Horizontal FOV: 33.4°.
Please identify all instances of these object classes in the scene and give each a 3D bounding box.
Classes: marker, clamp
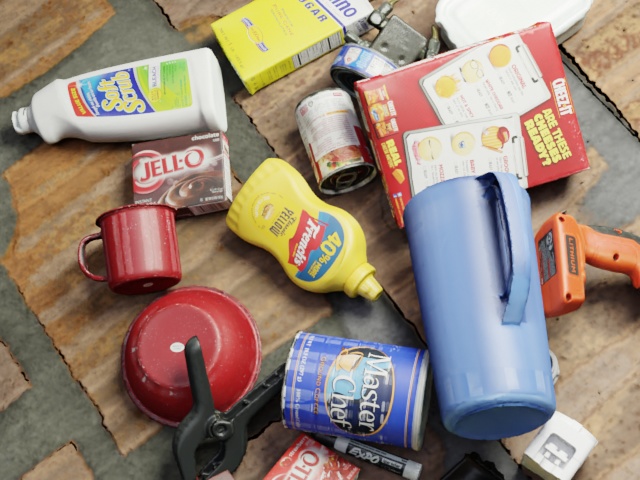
[{"bbox_3d":[0.047,0.221,1.111,0.121,0.020,0.020,19,75,14],"label":"marker"},{"bbox_3d":[-0.113,0.183,1.109,0.120,0.039,0.171,28,91,-14],"label":"clamp"}]

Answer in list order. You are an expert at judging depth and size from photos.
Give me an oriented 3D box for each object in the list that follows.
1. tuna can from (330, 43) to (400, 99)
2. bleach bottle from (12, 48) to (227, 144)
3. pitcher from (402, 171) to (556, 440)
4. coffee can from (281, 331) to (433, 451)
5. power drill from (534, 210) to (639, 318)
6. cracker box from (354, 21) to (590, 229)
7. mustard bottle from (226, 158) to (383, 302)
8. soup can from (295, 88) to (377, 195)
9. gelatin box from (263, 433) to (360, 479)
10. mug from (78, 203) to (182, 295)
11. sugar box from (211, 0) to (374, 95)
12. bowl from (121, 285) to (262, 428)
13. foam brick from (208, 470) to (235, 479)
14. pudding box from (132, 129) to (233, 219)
[{"bbox_3d":[0.055,-0.185,1.210,0.086,0.086,0.033,27,79,16],"label":"tuna can"},{"bbox_3d":[-0.240,-0.155,1.260,0.251,0.068,0.102,-10,70,8],"label":"bleach bottle"},{"bbox_3d":[0.161,0.061,1.044,0.145,0.149,0.243,-19,56,23],"label":"pitcher"},{"bbox_3d":[0.040,0.153,1.091,0.140,0.103,0.103,7,73,11],"label":"coffee can"},{"bbox_3d":[0.315,0.047,1.077,0.187,0.057,0.184,6,62,-14],"label":"power drill"},{"bbox_3d":[0.160,-0.124,1.148,0.213,0.072,0.164,-18,102,2],"label":"cracker box"},{"bbox_3d":[-0.008,0.001,1.169,0.192,0.058,0.096,40,103,17],"label":"mustard bottle"},{"bbox_3d":[0.017,-0.111,1.201,0.068,0.068,0.102,-19,69,2],"label":"soup can"},{"bbox_3d":[-0.013,0.248,1.084,0.073,0.030,0.089,29,43,17],"label":"gelatin box"},{"bbox_3d":[-0.210,0.014,1.182,0.117,0.093,0.081,-9,75,-5],"label":"mug"},{"bbox_3d":[-0.031,-0.256,1.269,0.176,0.048,0.093,-31,70,-1],"label":"sugar box"},{"bbox_3d":[-0.146,0.120,1.157,0.162,0.055,0.162,-3,72,8],"label":"bowl"},{"bbox_3d":[-0.097,0.284,1.079,0.052,0.051,0.078,-22,56,-33],"label":"foam brick"},{"bbox_3d":[-0.159,-0.072,1.231,0.113,0.039,0.090,-8,71,6],"label":"pudding box"}]
